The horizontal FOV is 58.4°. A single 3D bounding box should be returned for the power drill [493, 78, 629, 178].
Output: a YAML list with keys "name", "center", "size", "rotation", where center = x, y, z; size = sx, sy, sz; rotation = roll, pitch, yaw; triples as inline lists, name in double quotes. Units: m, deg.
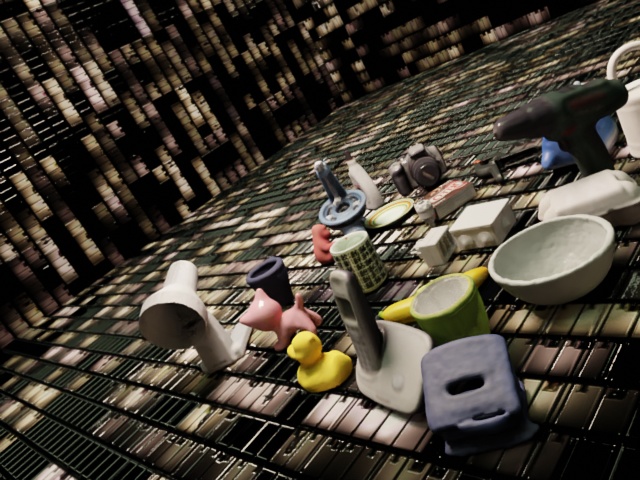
- name: "power drill"
  center: [0.413, -0.153, 0.939]
  size: [0.230, 0.209, 0.075]
  rotation: [-32, 18, -7]

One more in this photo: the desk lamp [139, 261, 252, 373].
- name: "desk lamp"
  center: [-0.241, 0.154, 1.115]
  size: [0.118, 0.214, 0.203]
  rotation: [-25, 18, 13]

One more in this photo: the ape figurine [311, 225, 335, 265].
- name: "ape figurine"
  center: [0.012, 0.005, 1.332]
  size: [0.076, 0.092, 0.077]
  rotation: [-28, 18, 5]

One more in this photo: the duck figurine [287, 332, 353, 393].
- name: "duck figurine"
  center: [-0.006, 0.180, 0.884]
  size: [0.104, 0.086, 0.078]
  rotation: [-13, 24, 42]

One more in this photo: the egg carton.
- name: "egg carton"
  center: [0.416, -0.050, 0.884]
  size: [0.150, 0.069, 0.107]
  rotation: [-23, 19, 21]

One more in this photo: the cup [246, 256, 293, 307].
- name: "cup"
  center: [-0.099, 0.094, 1.257]
  size: [0.091, 0.095, 0.118]
  rotation: [-24, 18, 18]

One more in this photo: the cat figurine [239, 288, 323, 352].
- name: "cat figurine"
  center: [-0.077, 0.139, 1.058]
  size: [0.127, 0.118, 0.067]
  rotation: [-24, 19, 19]

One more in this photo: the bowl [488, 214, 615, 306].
- name: "bowl"
  center: [0.322, 0.038, 0.778]
  size: [0.167, 0.075, 0.167]
  rotation: [-27, 18, 10]

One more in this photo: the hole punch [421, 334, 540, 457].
- name: "hole punch"
  center: [0.170, 0.169, 0.629]
  size: [0.108, 0.091, 0.101]
  rotation: [-22, 19, 22]

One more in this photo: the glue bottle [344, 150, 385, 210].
- name: "glue bottle"
  center: [0.106, -0.160, 1.506]
  size: [0.037, 0.173, 0.078]
  rotation: [-36, 19, -18]

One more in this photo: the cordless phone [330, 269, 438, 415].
- name: "cordless phone"
  center: [0.078, 0.124, 0.739]
  size: [0.094, 0.185, 0.147]
  rotation: [-38, 20, -26]

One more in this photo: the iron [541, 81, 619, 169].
- name: "iron"
  center: [0.517, -0.247, 1.150]
  size: [0.118, 0.142, 0.259]
  rotation: [-11, 25, 45]

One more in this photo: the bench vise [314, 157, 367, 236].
- name: "bench vise"
  center: [0.033, -0.096, 1.366]
  size: [0.121, 0.220, 0.207]
  rotation: [-33, 18, -10]

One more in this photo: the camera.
- name: "camera"
  center: [0.249, -0.181, 1.460]
  size: [0.143, 0.101, 0.137]
  rotation: [-26, 18, 12]

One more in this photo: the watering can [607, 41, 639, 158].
- name: "watering can"
  center: [0.566, -0.248, 0.986]
  size: [0.101, 0.194, 0.172]
  rotation: [-30, 18, -2]
